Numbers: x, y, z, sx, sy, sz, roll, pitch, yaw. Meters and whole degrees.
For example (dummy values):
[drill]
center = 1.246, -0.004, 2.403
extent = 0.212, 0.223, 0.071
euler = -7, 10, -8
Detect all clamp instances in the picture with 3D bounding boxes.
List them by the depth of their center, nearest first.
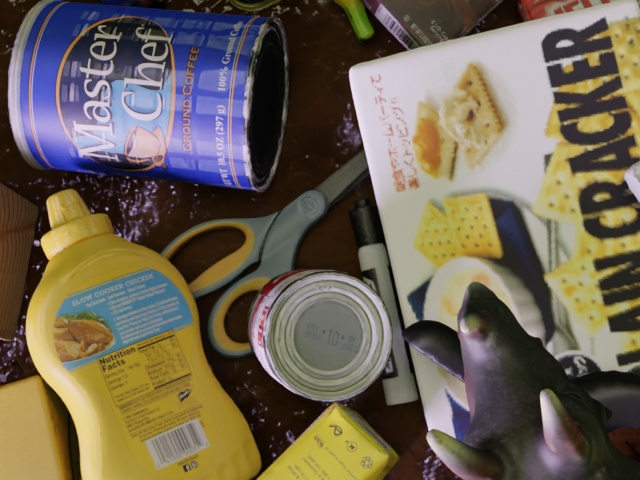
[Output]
[clamp]
center = 0.116, 0.093, 0.528
extent = 0.171, 0.039, 0.120
euler = -6, 103, 2

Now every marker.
[marker]
center = 0.036, 0.035, 0.622
extent = 0.020, 0.020, 0.121
euler = -12, 82, 5

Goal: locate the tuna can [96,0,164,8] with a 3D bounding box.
[tuna can]
center = -0.131, -0.182, 0.667
extent = 0.034, 0.086, 0.086
euler = -22, 75, 4

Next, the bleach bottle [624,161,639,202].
[bleach bottle]
center = 0.252, -0.104, 0.522
extent = 0.251, 0.068, 0.102
euler = -38, 74, 1

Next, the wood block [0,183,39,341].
[wood block]
center = -0.291, 0.001, 0.647
extent = 0.206, 0.091, 0.090
euler = 6, 78, 10

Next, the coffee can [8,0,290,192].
[coffee can]
center = -0.097, -0.086, 0.632
extent = 0.140, 0.103, 0.103
euler = 6, 78, 9

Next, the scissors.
[scissors]
center = -0.004, 0.001, 0.644
extent = 0.202, 0.016, 0.096
euler = -24, 77, 2

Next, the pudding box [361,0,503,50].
[pudding box]
center = 0.060, -0.174, 0.638
extent = 0.090, 0.039, 0.113
euler = -43, 94, -4

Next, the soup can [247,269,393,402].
[soup can]
center = -0.003, 0.050, 0.579
extent = 0.068, 0.102, 0.068
euler = 0, 88, -8

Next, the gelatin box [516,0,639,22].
[gelatin box]
center = 0.172, -0.129, 0.640
extent = 0.089, 0.030, 0.073
euler = -21, 75, 3

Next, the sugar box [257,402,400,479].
[sugar box]
center = -0.034, 0.164, 0.572
extent = 0.048, 0.093, 0.176
euler = 42, 87, 15

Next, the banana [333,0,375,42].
[banana]
center = 0.057, -0.220, 0.677
extent = 0.069, 0.037, 0.198
euler = 36, 86, -6

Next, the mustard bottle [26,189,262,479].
[mustard bottle]
center = -0.111, 0.061, 0.601
extent = 0.096, 0.058, 0.191
euler = -20, 84, -29

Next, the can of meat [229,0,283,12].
[can of meat]
center = -0.052, -0.206, 0.662
extent = 0.057, 0.084, 0.102
euler = -24, 76, 1
